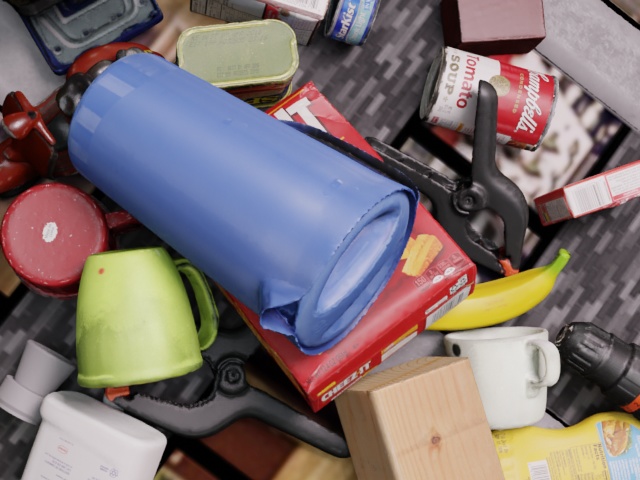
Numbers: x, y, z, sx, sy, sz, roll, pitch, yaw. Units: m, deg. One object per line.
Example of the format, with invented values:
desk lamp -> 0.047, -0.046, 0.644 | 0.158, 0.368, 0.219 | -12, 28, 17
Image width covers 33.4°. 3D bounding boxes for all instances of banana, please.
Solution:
banana -> 0.110, 0.046, 0.896 | 0.198, 0.037, 0.069 | -8, 116, 0

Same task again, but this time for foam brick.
foam brick -> 0.150, -0.191, 0.927 | 0.078, 0.053, 0.051 | -4, 85, -8

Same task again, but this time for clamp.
clamp -> 0.114, -0.041, 0.899 | 0.120, 0.039, 0.171 | -14, 110, 24
clamp -> -0.067, 0.119, 0.874 | 0.209, 0.036, 0.164 | -14, 87, -15

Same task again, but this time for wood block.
wood block -> 0.092, 0.205, 0.852 | 0.090, 0.090, 0.206 | -16, 90, -22

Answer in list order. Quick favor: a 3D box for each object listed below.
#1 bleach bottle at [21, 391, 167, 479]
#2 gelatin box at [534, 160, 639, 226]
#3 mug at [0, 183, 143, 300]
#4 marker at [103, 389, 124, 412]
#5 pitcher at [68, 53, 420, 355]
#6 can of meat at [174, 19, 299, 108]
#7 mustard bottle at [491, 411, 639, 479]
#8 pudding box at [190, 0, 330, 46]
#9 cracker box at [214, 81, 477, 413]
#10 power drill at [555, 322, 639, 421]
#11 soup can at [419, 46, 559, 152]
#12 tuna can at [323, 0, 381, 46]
bleach bottle -> -0.210, 0.252, 0.829 | 0.103, 0.068, 0.251 | 23, 92, 14
gelatin box -> 0.239, -0.041, 0.914 | 0.089, 0.073, 0.030 | -19, 88, -9
mug -> -0.196, -0.003, 0.851 | 0.117, 0.081, 0.093 | -13, 86, -9
marker -> -0.169, 0.158, 0.872 | 0.020, 0.020, 0.121 | 0, 85, -7
pitcher -> -0.055, -0.040, 0.771 | 0.243, 0.149, 0.145 | 34, 91, 21
can of meat -> -0.070, -0.143, 0.879 | 0.102, 0.084, 0.057 | -8, 85, -9
mustard bottle -> 0.236, 0.195, 0.899 | 0.191, 0.058, 0.096 | -7, 76, -8
pudding box -> -0.051, -0.203, 0.884 | 0.113, 0.090, 0.039 | 17, 85, -6
cracker box -> -0.006, 0.001, 0.847 | 0.164, 0.072, 0.214 | -36, 69, -10
power drill -> 0.306, 0.071, 0.901 | 0.184, 0.057, 0.187 | 33, 69, -4
soup can -> 0.143, -0.121, 0.913 | 0.102, 0.068, 0.068 | 15, 83, -5
tuna can -> 0.030, -0.208, 0.897 | 0.033, 0.086, 0.086 | 14, 83, -8
